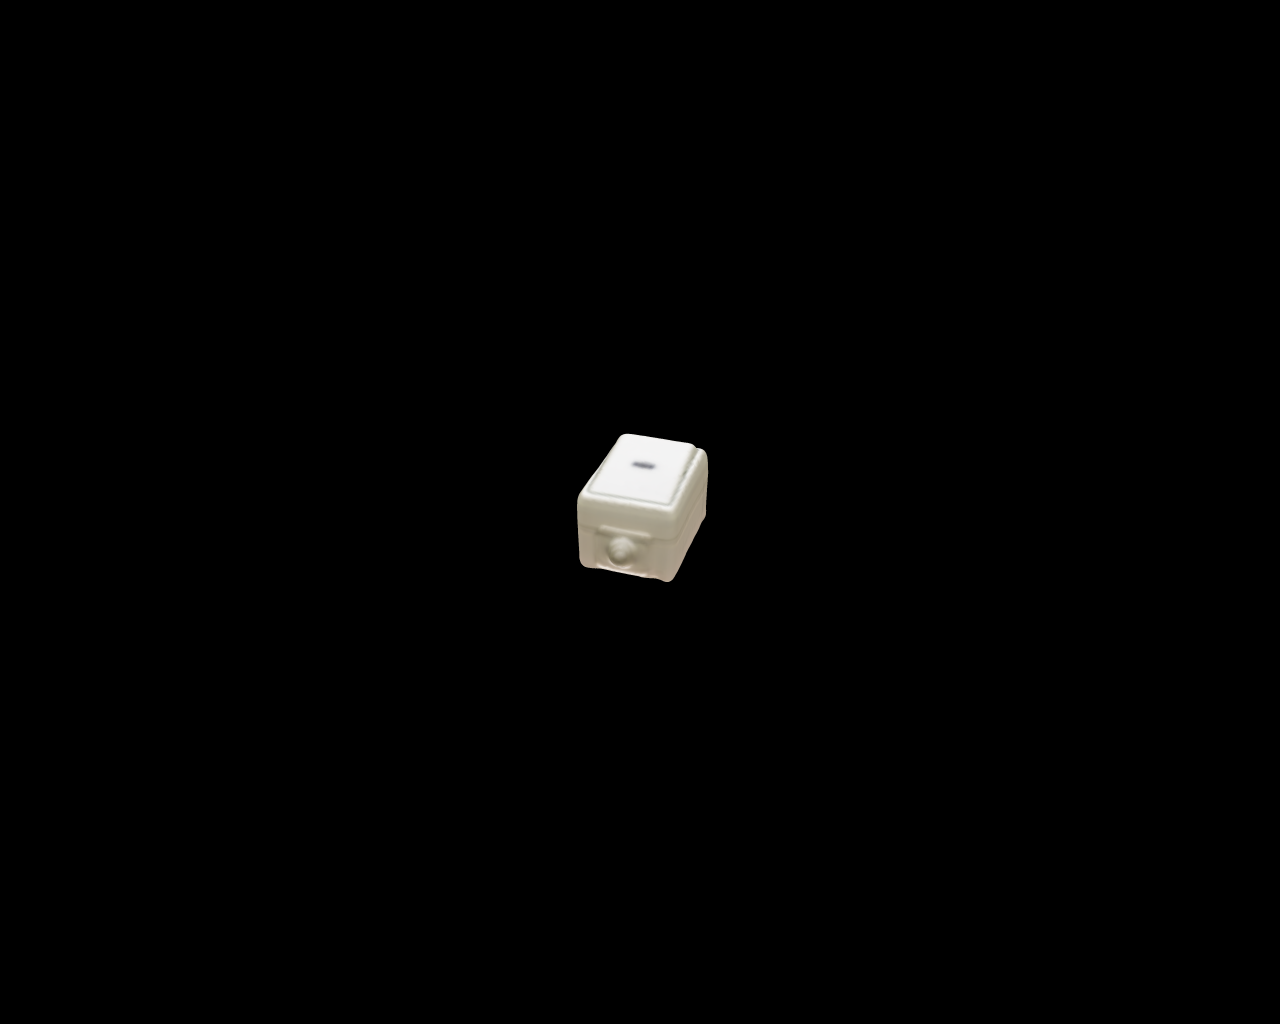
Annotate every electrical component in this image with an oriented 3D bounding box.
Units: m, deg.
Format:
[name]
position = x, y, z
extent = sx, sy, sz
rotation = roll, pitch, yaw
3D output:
[electrical component]
position = 0.001, -0.003, 0.650
extent = 0.062, 0.061, 0.096
rotation = 10, 35, 15
